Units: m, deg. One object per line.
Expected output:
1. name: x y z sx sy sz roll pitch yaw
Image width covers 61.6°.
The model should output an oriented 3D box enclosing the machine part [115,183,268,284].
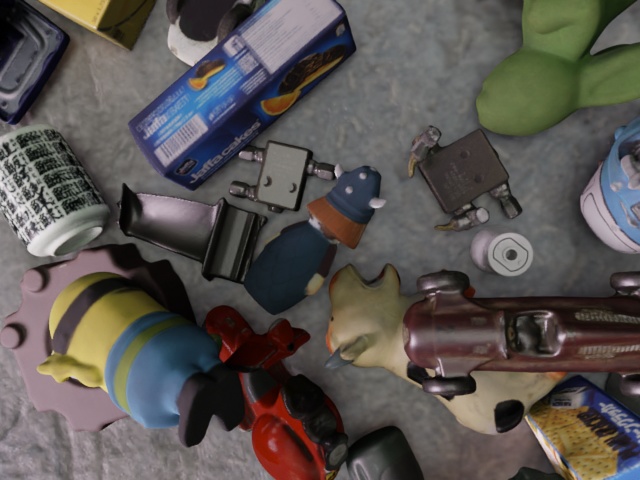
1. machine part: -0.124 -0.009 0.500 0.139 0.039 0.084 19 100 5

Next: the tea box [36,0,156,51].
1. tea box: -0.186 -0.274 0.482 0.098 0.068 0.169 28 96 5

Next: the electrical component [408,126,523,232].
1. electrical component: 0.120 -0.053 0.462 0.078 0.045 0.102 -24 89 9

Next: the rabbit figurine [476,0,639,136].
1. rabbit figurine: 0.195 -0.162 0.432 0.159 0.121 0.170 17 112 0

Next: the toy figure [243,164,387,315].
1. toy figure: -0.002 -0.003 0.475 0.064 0.058 0.154 44 92 -3

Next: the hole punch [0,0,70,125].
1. hole punch: -0.314 -0.184 0.504 0.116 0.092 0.142 41 101 34

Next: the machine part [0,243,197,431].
1. machine part: -0.204 0.090 0.506 0.179 0.056 0.179 0 93 6

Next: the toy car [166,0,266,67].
1. toy car: -0.069 -0.245 0.476 0.074 0.056 0.201 29 95 12

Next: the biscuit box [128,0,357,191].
1. biscuit box: -0.065 -0.131 0.464 0.203 0.062 0.059 -40 75 4

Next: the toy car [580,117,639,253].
1. toy car: 0.258 -0.036 0.411 0.109 0.162 0.103 51 141 7

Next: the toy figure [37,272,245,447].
1. toy figure: -0.134 0.084 0.410 0.180 0.082 0.089 15 78 35

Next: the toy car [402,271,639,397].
1. toy car: 0.160 0.066 0.379 0.202 0.053 0.089 -1 79 12

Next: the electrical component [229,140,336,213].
1. electrical component: -0.034 -0.056 0.494 0.094 0.021 0.063 13 94 6

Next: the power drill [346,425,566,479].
1. power drill: 0.120 0.254 0.416 0.086 0.207 0.232 -20 79 -31

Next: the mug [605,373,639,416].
1. mug: 0.296 0.143 0.416 0.110 0.107 0.080 21 96 8

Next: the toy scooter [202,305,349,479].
1. toy scooter: -0.031 0.125 0.446 0.075 0.135 0.184 -31 83 -35

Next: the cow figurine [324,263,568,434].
1. cow figurine: 0.090 0.089 0.456 0.195 0.085 0.127 38 90 4
